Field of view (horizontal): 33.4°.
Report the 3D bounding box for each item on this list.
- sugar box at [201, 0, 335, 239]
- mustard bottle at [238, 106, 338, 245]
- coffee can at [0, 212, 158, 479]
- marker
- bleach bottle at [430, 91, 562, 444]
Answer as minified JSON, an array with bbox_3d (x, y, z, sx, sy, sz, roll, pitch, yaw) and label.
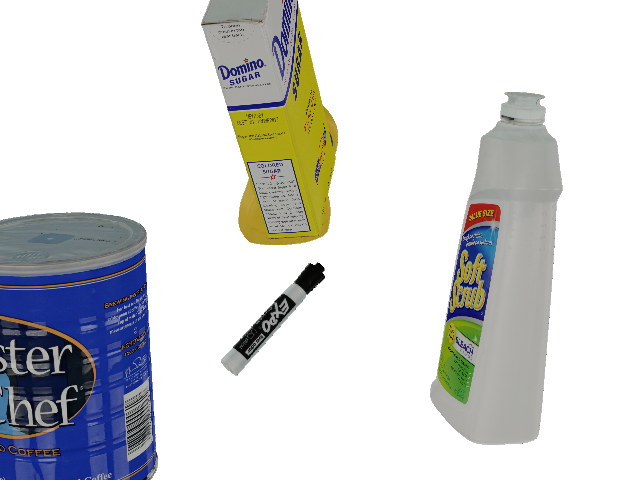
[{"bbox_3d":[-0.029,-0.096,0.716,0.048,0.176,0.093,-2,43,11],"label":"sugar box"},{"bbox_3d":[-0.031,-0.090,1.101,0.096,0.192,0.058,-4,30,-19],"label":"mustard bottle"},{"bbox_3d":[-0.145,0.064,0.593,0.103,0.140,0.103,-1,16,0],"label":"coffee can"},{"bbox_3d":[-0.038,0.065,0.913,0.020,0.121,0.020,38,-17,14],"label":"marker"},{"bbox_3d":[0.133,0.017,0.784,0.068,0.251,0.103,0,15,-14],"label":"bleach bottle"}]
